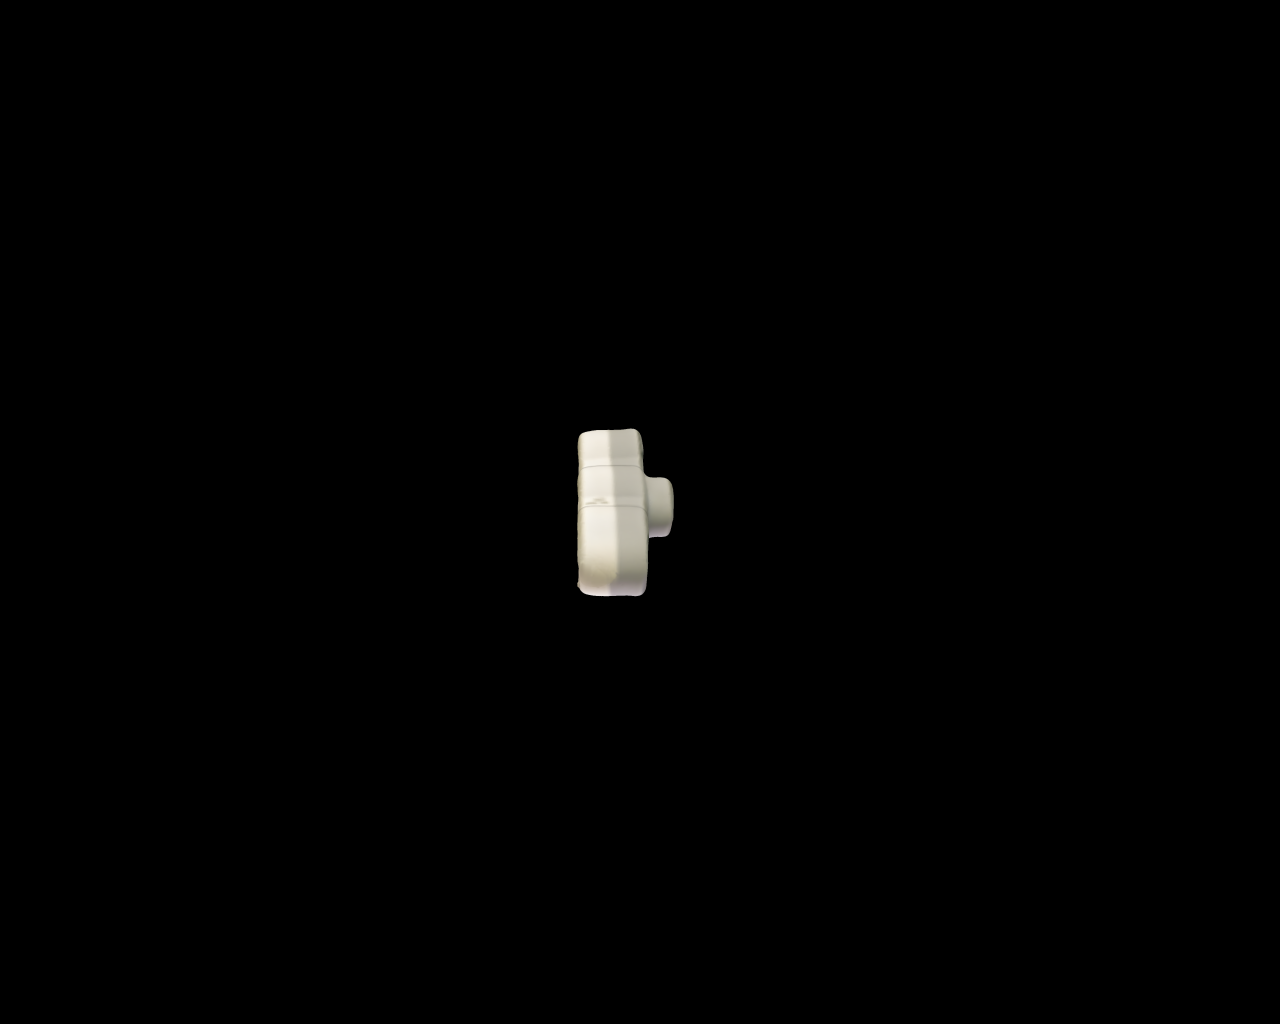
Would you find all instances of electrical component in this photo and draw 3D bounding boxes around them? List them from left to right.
[{"bbox_3d":[0.001,-0.003,0.650,0.074,0.052,0.138,-1,35,-2],"label":"electrical component"}]
